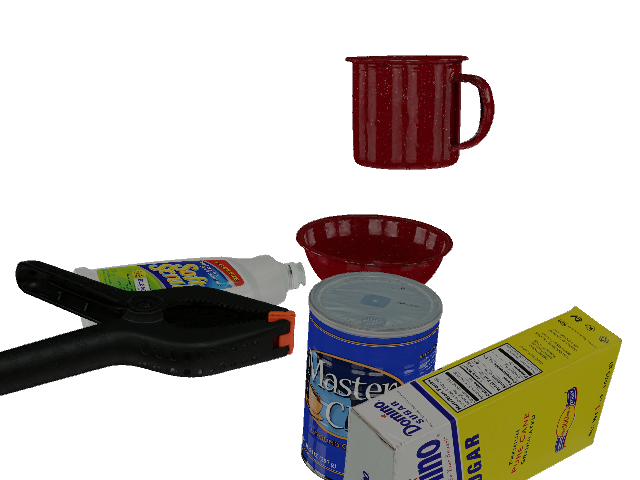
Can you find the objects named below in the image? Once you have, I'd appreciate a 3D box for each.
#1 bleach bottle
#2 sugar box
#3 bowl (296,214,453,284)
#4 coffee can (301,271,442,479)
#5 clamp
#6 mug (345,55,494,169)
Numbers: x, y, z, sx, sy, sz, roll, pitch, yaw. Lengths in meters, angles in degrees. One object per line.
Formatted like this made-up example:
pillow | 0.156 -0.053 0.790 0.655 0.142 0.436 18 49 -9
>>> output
bleach bottle | -0.142 0.056 1.194 0.250 0.068 0.103 -11 36 -15
sugar box | 0.096 0.111 0.631 0.175 0.093 0.048 -22 42 -31
bowl | 0.055 0.022 1.102 0.162 0.055 0.162 2 18 -1
coffee can | 0.038 0.109 0.840 0.103 0.140 0.103 3 23 -1
clamp | -0.124 0.054 0.721 0.210 0.036 0.164 -1 24 -10
mug | 0.076 -0.097 0.805 0.117 0.081 0.093 6 13 29
